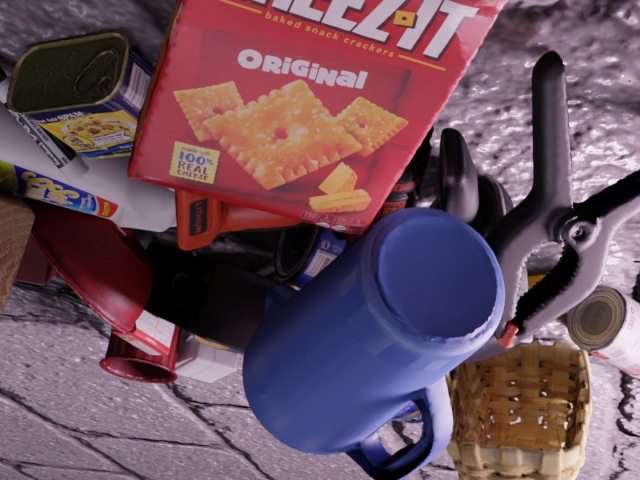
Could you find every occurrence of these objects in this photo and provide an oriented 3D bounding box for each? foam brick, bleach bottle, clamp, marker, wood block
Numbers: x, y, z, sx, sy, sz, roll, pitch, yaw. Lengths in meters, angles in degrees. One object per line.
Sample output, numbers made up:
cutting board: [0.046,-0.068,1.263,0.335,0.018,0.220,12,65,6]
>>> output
foam brick: [-0.284,0.010,1.043,0.051,0.053,0.078,12,-176,-7]
bleach bottle: [-0.204,-0.061,0.880,0.250,0.068,0.103,20,157,-30]
clamp: [0.184,-0.015,0.749,0.164,0.036,0.210,13,113,-19]
clamp: [-0.288,0.047,1.184,0.171,0.039,0.120,14,151,0]
marker: [-0.220,-0.094,0.805,0.020,0.020,0.121,-15,122,43]
wood block: [-0.309,-0.008,0.901,0.090,0.090,0.206,19,-179,-23]

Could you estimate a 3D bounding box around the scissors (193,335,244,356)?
scissors: [-0.091,0.130,1.230,0.096,0.016,0.202,9,159,5]

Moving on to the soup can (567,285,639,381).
soup can: [0.299,0.092,1.048,0.102,0.068,0.069,27,150,-36]

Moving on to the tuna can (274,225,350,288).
tuna can: [-0.006,0.001,0.922,0.033,0.086,0.086,21,154,-22]

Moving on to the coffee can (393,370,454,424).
coffee can: [0.083,0.147,1.166,0.103,0.103,0.140,-2,168,22]

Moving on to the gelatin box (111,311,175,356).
gelatin box: [-0.182,0.069,1.134,0.030,0.089,0.073,-2,155,27]

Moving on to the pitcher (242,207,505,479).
pitcher: [0.042,0.080,0.798,0.149,0.145,0.243,22,151,-11]

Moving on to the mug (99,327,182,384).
mug: [-0.205,0.122,1.272,0.093,0.081,0.117,4,156,10]

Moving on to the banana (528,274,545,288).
banana: [0.176,0.045,1.028,0.198,0.037,0.069,-6,135,27]

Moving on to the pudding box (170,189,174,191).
pudding box: [-0.064,-0.052,0.880,0.090,0.039,0.113,-17,149,40]

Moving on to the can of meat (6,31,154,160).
can of meat: [-0.160,-0.102,0.778,0.102,0.057,0.083,-3,156,27]

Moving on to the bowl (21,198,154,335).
bowl: [-0.203,0.009,0.982,0.055,0.162,0.162,-39,147,0]

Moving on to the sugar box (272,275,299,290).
sugar box: [-0.033,0.079,1.160,0.093,0.048,0.177,19,153,-24]

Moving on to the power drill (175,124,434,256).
power drill: [-0.014,-0.048,0.792,0.187,0.057,0.184,-1,145,-9]

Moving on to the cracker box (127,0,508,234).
cracker box: [-0.009,-0.105,0.629,0.164,0.072,0.214,15,138,-14]
